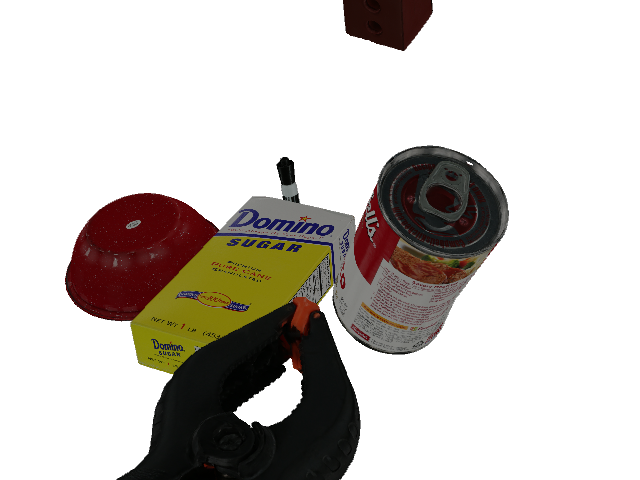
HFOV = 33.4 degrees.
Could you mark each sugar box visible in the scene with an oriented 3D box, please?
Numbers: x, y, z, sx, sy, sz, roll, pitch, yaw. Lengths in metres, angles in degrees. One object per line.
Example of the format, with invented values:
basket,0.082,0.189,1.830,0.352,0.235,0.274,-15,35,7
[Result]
sugar box,-0.051,0.033,0.782,0.093,0.048,0.176,13,41,23

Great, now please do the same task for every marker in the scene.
marker,-0.030,-0.035,1.164,0.020,0.121,0.020,-7,29,4

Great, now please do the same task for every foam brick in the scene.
foam brick,0.050,-0.191,0.796,0.053,0.051,0.078,21,-32,22

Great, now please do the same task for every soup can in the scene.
soup can,0.050,0.008,0.564,0.068,0.068,0.102,0,-34,-15

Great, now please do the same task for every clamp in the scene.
clamp,-0.025,0.091,0.387,0.120,0.039,0.171,24,49,17

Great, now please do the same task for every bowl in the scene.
bowl,-0.174,0.003,1.027,0.162,0.055,0.162,-6,40,5
